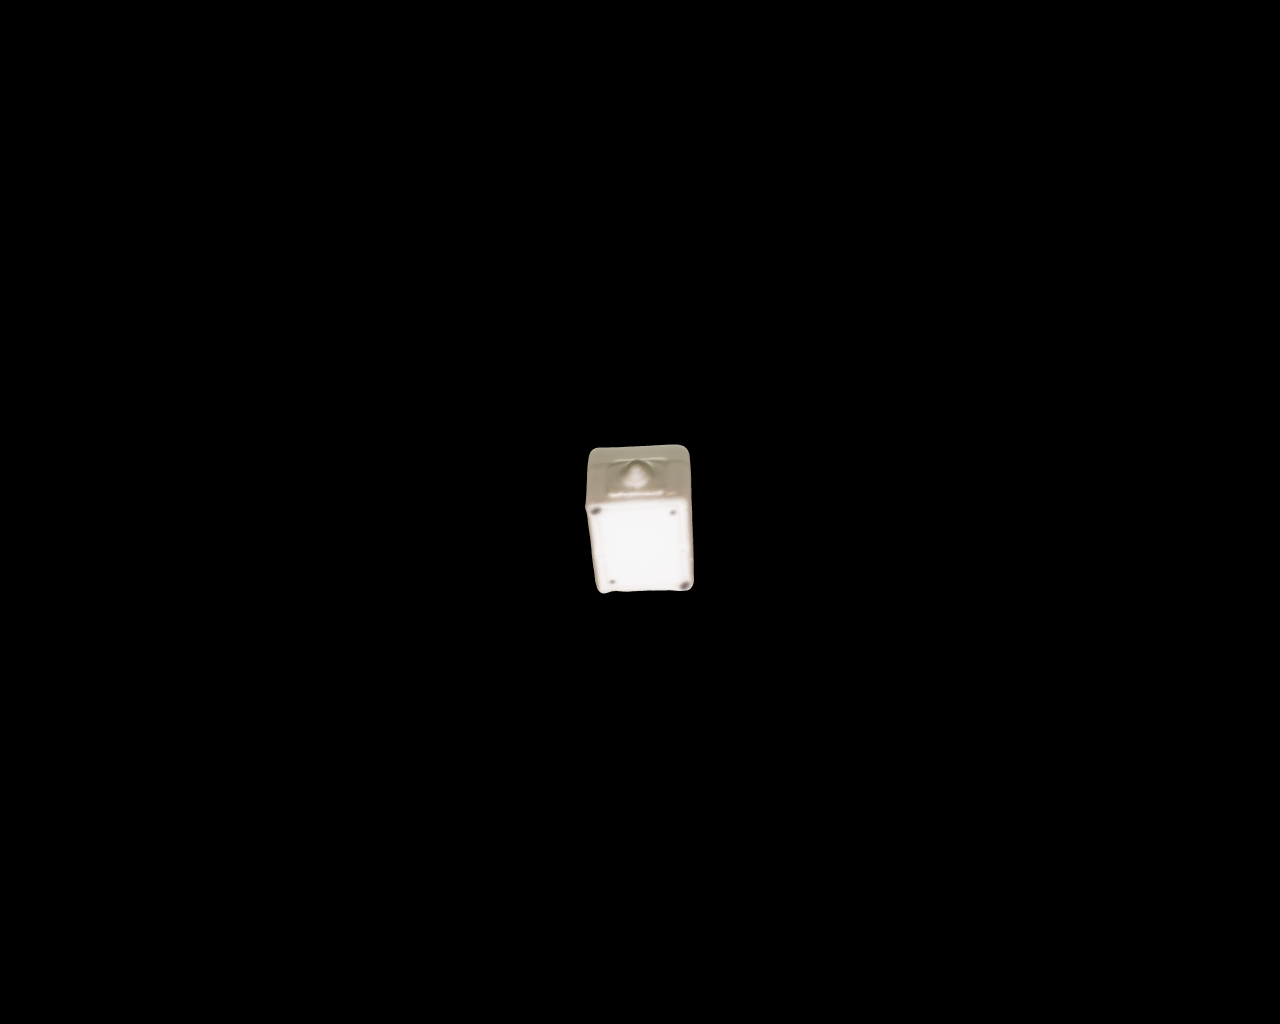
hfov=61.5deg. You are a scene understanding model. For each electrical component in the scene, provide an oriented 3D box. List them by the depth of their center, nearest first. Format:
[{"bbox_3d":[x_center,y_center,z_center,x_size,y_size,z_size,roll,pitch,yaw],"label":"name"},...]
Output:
[{"bbox_3d":[0.001,-0.003,0.650,0.062,0.096,0.061,-2,43,2],"label":"electrical component"}]
